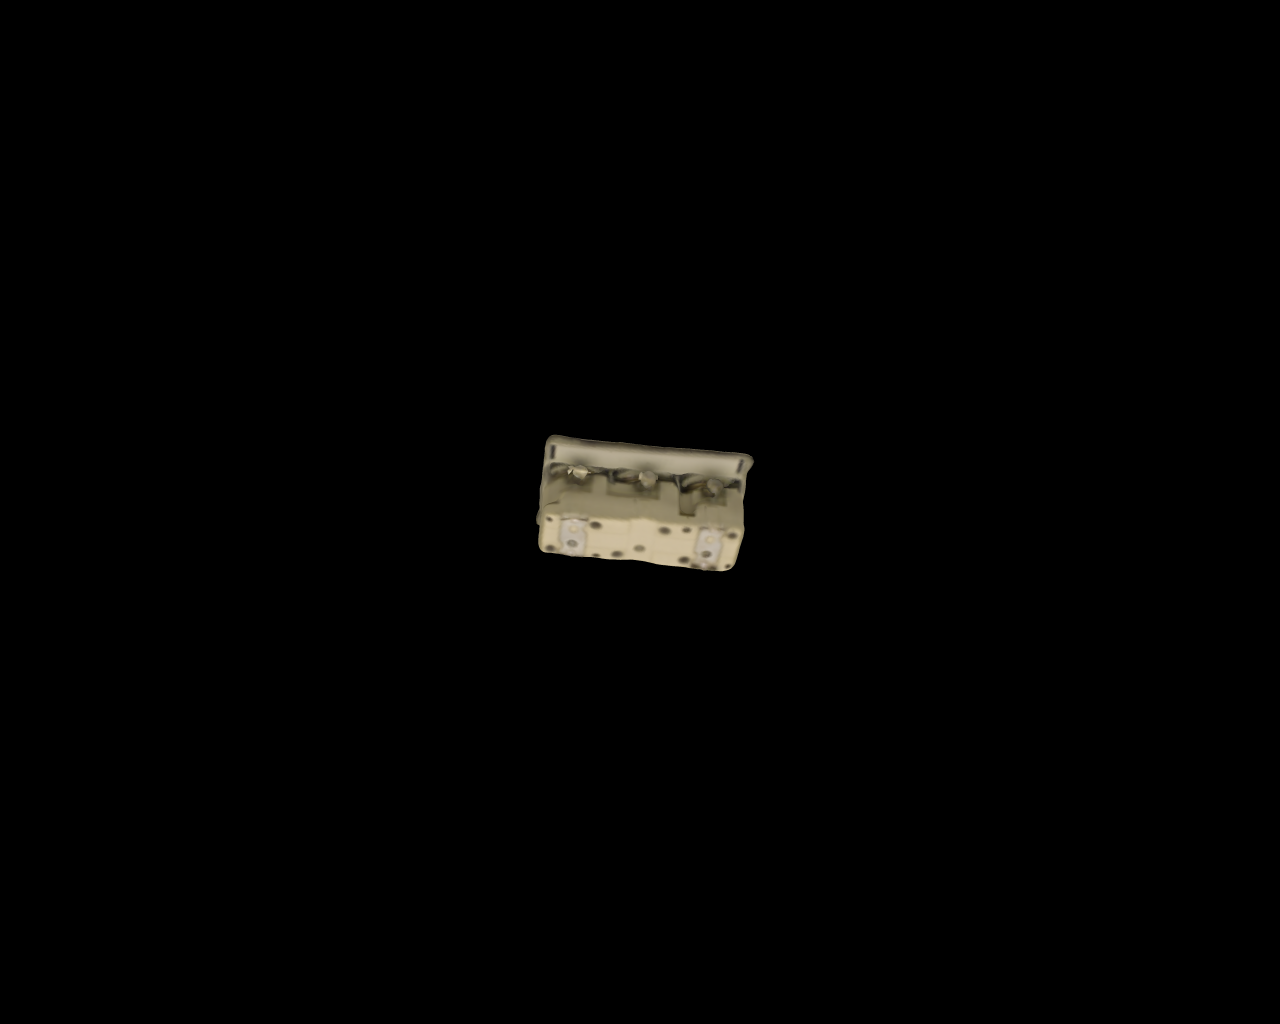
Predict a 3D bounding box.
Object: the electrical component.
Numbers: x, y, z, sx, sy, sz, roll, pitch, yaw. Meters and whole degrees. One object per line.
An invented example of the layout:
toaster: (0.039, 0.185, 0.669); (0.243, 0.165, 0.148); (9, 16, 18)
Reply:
electrical component: (0.001, -0.003, 0.650); (0.121, 0.063, 0.078); (6, -43, -7)
